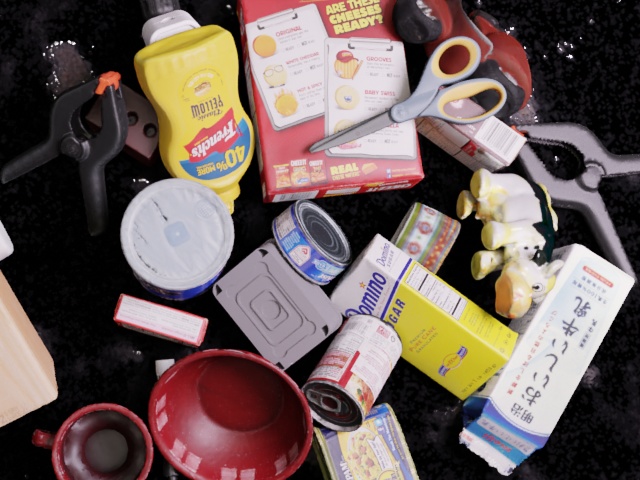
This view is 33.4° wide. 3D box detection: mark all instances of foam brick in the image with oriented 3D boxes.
[{"bbox_3d":[-0.191,-0.118,1.087,0.078,0.051,0.053,31,80,-2],"label":"foam brick"}]

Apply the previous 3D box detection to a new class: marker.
[{"bbox_3d":[-0.152,0.181,1.071,0.020,0.020,0.121,-4,83,-8],"label":"marker"}]

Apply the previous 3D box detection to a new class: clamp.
[{"bbox_3d":[-0.247,-0.095,1.051,0.120,0.039,0.172,20,115,-4],"label":"clamp"},{"bbox_3d":[0.297,-0.072,1.147,0.210,0.036,0.164,37,82,1],"label":"clamp"}]

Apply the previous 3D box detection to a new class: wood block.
[{"bbox_3d":[-0.331,0.067,0.986,0.090,0.091,0.206,-27,113,-7],"label":"wood block"}]

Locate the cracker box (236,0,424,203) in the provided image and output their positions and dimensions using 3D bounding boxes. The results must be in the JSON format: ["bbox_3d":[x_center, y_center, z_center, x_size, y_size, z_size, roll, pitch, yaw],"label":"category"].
[{"bbox_3d":[0.008,-0.152,1.107,0.164,0.072,0.214,-7,83,-10],"label":"cracker box"}]

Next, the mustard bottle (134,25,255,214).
[{"bbox_3d":[-0.115,-0.108,1.057,0.096,0.058,0.191,-26,124,-22],"label":"mustard bottle"}]

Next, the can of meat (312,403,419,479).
[{"bbox_3d":[0.045,0.222,1.071,0.084,0.057,0.102,-18,85,-10],"label":"can of meat"}]

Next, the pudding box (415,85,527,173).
[{"bbox_3d":[0.148,-0.114,1.109,0.113,0.090,0.039,37,82,-2],"label":"pudding box"}]

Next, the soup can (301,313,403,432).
[{"bbox_3d":[0.032,0.130,1.054,0.068,0.069,0.102,37,49,-1],"label":"soup can"}]

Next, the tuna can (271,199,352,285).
[{"bbox_3d":[-0.007,0.001,1.075,0.034,0.086,0.086,-39,89,23],"label":"tuna can"}]

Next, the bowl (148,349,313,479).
[{"bbox_3d":[-0.083,0.165,1.042,0.162,0.055,0.162,3,114,7],"label":"bowl"}]

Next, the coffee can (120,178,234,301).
[{"bbox_3d":[-0.138,0.003,1.033,0.102,0.140,0.103,1,83,-7],"label":"coffee can"}]

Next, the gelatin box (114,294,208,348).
[{"bbox_3d":[-0.156,0.081,1.055,0.089,0.073,0.030,17,80,-4],"label":"gelatin box"}]

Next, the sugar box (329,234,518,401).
[{"bbox_3d":[0.101,0.080,1.075,0.176,0.093,0.048,33,46,-2],"label":"sugar box"}]

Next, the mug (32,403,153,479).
[{"bbox_3d":[-0.219,0.201,1.028,0.117,0.081,0.093,10,82,-6],"label":"mug"}]

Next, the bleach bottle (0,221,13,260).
[{"bbox_3d":[-0.433,0.030,1.033,0.250,0.068,0.102,-28,94,-8],"label":"bleach bottle"}]

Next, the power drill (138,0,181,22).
[{"bbox_3d":[-0.113,-0.319,1.119,0.187,0.057,0.184,-11,84,-8],"label":"power drill"}]

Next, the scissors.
[{"bbox_3d":[0.083,-0.145,1.051,0.201,0.016,0.096,-7,90,-4],"label":"scissors"}]
